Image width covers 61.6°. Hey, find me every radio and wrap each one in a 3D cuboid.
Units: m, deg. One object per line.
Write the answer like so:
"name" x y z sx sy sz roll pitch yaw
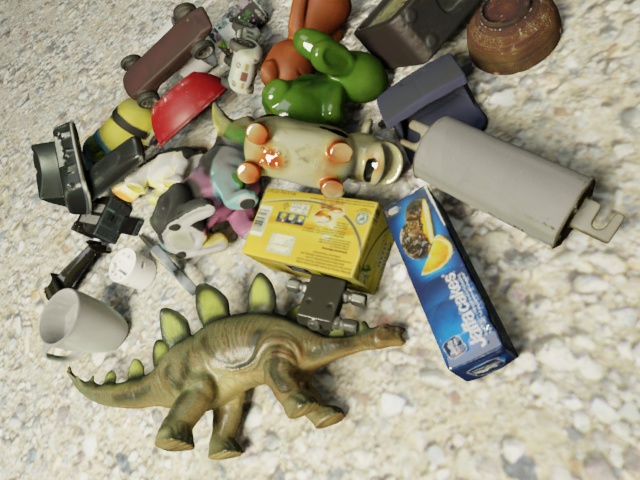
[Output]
"radio" 0.160 -0.331 0.699 0.229 0.073 0.131 -49 23 2

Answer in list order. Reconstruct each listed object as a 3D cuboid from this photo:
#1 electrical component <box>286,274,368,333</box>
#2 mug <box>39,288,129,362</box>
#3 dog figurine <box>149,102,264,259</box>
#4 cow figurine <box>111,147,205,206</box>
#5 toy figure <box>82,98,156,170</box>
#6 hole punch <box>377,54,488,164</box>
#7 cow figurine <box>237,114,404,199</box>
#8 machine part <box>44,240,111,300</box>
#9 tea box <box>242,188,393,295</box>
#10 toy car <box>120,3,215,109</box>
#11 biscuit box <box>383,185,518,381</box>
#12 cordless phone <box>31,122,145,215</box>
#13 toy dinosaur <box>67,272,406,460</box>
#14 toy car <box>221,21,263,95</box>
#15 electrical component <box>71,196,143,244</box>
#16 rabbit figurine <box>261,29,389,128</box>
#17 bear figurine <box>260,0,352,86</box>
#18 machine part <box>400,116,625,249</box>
"electrical component" 0.002 0.070 0.590 0.094 0.021 0.063 13 51 15
"mug" -0.341 0.134 0.781 0.081 0.107 0.109 32 89 39
"dog figurine" -0.151 -0.096 0.776 0.192 0.108 0.219 -16 53 2
"cow figurine" -0.268 -0.110 0.882 0.168 0.068 0.098 -1 61 28
"toy figure" -0.363 -0.178 0.961 0.180 0.089 0.082 -31 62 12
"hole punch" 0.129 -0.173 0.662 0.142 0.092 0.116 -32 51 19
"cow figurine" 0.006 -0.103 0.648 0.127 0.195 0.085 -92 12 -64
"machine part" -0.414 0.057 0.908 0.139 0.039 0.084 -47 47 5
"tea box" -0.001 -0.002 0.665 0.170 0.068 0.098 13 75 34
"toy car" -0.249 -0.300 0.885 0.202 0.053 0.089 -32 76 24
"biscuit box" 0.133 0.042 0.566 0.059 0.062 0.203 -30 54 17
"cordless phone" -0.366 -0.139 0.868 0.184 0.088 0.146 -28 67 20
"toy dinosaur" -0.128 0.155 0.648 0.472 0.105 0.199 -17 51 13
"toy car" -0.121 -0.291 0.853 0.202 0.056 0.073 -100 26 -56
"electrical component" -0.359 -0.033 0.913 0.119 0.047 0.075 13 75 37
"rabbit figurine" 0.008 -0.205 0.727 0.170 0.158 0.121 -34 42 -6
"bear figurine" -0.037 -0.299 0.809 0.132 0.120 0.195 28 88 41
"machine part" 0.187 -0.063 0.561 0.243 0.079 0.079 33 86 27
